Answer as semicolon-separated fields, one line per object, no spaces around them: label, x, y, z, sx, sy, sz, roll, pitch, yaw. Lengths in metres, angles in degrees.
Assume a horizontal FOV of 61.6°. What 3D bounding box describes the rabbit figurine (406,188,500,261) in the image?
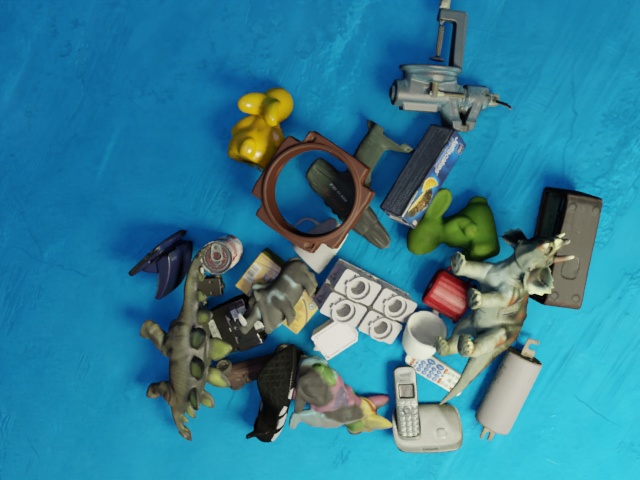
rabbit figurine;0.256;-0.024;1.070;0.170;0.121;0.159;-7;91;3

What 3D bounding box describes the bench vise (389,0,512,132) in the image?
bench vise;0.249;-0.332;1.030;0.224;0.129;0.240;4;103;2

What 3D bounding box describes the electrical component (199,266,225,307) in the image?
electrical component;-0.242;0.102;1.185;0.063;0.021;0.094;-1;98;5

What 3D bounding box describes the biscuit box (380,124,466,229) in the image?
biscuit box;0.202;-0.125;1.044;0.063;0.059;0.202;29;85;44

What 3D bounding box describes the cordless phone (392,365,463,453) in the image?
cordless phone;0.225;0.355;1.151;0.147;0.089;0.184;-4;94;6

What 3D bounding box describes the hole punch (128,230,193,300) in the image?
hole punch;-0.320;0.051;1.134;0.092;0.142;0.116;47;113;-1

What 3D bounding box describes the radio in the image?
radio;0.472;0.016;1.051;0.073;0.131;0.229;7;99;2

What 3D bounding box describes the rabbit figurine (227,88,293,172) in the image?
rabbit figurine;-0.116;-0.235;1.074;0.122;0.162;0.173;28;82;13

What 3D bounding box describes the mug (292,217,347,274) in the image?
mug;-0.002;-0.003;1.124;0.107;0.081;0.109;-42;89;-1

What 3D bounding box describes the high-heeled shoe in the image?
high-heeled shoe;-0.081;0.328;1.147;0.086;0.145;0.248;31;99;23

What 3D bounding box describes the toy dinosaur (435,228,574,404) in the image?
toy dinosaur;0.332;0.135;1.008;0.192;0.131;0.404;-3;123;-17

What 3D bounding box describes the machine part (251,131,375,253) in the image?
machine part;-0.013;-0.091;1.033;0.201;0.087;0.201;35;99;6

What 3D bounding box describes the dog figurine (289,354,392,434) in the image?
dog figurine;0.050;0.335;1.137;0.219;0.108;0.191;8;123;-6

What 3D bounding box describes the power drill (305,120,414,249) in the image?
power drill;0.102;-0.122;1.098;0.232;0.086;0.207;37;107;1

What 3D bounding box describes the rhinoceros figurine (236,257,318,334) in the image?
rhinoceros figurine;-0.089;0.120;1.078;0.112;0.073;0.190;43;98;-3

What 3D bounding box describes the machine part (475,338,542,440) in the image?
machine part;0.395;0.315;1.129;0.079;0.079;0.243;22;101;2

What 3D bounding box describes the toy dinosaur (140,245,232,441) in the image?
toy dinosaur;-0.274;0.225;1.123;0.199;0.105;0.470;13;110;35

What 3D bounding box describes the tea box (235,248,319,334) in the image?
tea box;-0.082;0.107;1.147;0.169;0.068;0.098;40;100;-2

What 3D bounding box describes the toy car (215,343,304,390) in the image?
toy car;-0.130;0.280;1.166;0.202;0.053;0.089;-14;134;7

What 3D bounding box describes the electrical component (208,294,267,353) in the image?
electrical component;-0.175;0.182;1.173;0.134;0.058;0.114;-20;98;8
